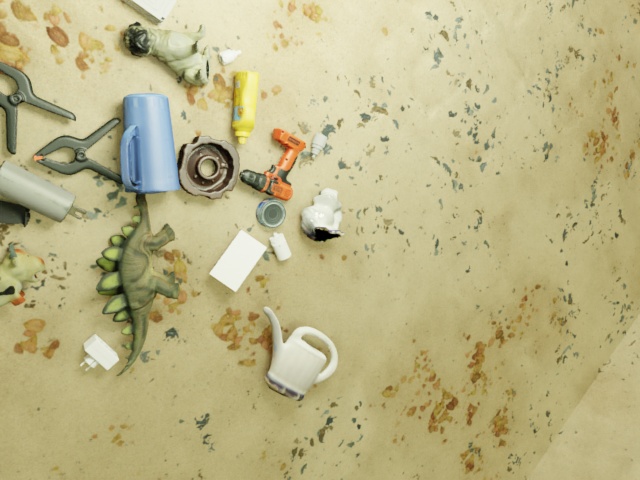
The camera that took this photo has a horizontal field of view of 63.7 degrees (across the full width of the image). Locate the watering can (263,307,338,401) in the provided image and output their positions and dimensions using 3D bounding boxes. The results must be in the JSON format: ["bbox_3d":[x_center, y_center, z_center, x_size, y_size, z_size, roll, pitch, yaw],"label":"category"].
[{"bbox_3d":[-0.092,0.357,1.575,0.343,0.104,0.226,37,81,-29],"label":"watering can"}]

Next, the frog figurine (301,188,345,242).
[{"bbox_3d":[0.005,-0.079,1.579,0.137,0.120,0.163,4,61,-22],"label":"frog figurine"}]
